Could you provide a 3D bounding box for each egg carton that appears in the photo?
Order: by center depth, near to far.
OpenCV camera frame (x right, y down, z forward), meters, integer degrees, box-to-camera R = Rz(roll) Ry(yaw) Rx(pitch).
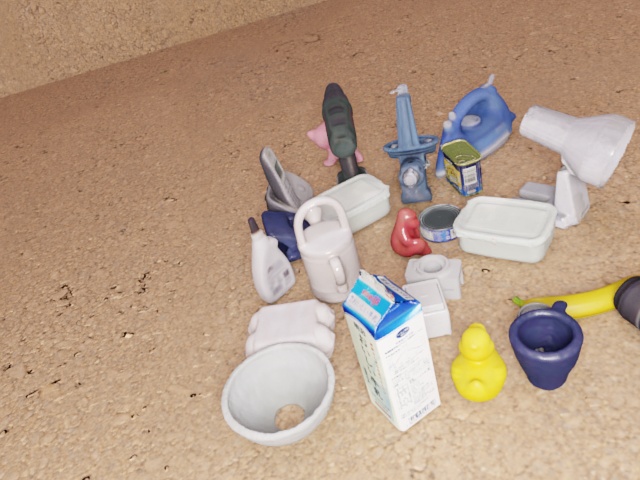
[{"bbox_3d":[-0.047,0.155,0.932,0.150,0.069,0.107,-10,36,9],"label":"egg carton"}]

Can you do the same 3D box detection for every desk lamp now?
[{"bbox_3d":[0.430,-0.130,1.004,0.202,0.214,0.118,19,48,40],"label":"desk lamp"}]

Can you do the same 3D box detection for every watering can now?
[{"bbox_3d":[0.007,0.004,1.007,0.101,0.194,0.172,-33,38,-22],"label":"watering can"}]

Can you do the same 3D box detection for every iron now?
[{"bbox_3d":[0.332,-0.261,1.286,0.118,0.142,0.259,21,50,41],"label":"iron"}]

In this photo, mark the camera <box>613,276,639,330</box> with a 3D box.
[{"bbox_3d":[0.485,0.093,0.775,0.143,0.101,0.136,-24,36,-11],"label":"camera"}]

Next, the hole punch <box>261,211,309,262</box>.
[{"bbox_3d":[-0.061,-0.017,1.155,0.101,0.091,0.108,-19,35,-3],"label":"hole punch"}]

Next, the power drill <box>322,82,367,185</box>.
[{"bbox_3d":[0.053,-0.219,1.283,0.075,0.209,0.229,-13,35,5],"label":"power drill"}]

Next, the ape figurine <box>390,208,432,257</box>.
[{"bbox_3d":[0.165,-0.018,1.063,0.076,0.092,0.078,-3,37,19],"label":"ape figurine"}]

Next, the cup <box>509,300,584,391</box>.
[{"bbox_3d":[0.310,0.147,0.777,0.091,0.095,0.118,12,44,34],"label":"cup"}]

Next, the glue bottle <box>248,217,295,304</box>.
[{"bbox_3d":[-0.098,0.029,1.034,0.037,0.173,0.078,19,48,40],"label":"glue bottle"}]

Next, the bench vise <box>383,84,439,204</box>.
[{"bbox_3d":[0.197,-0.200,1.189,0.121,0.220,0.207,-17,35,0],"label":"bench vise"}]

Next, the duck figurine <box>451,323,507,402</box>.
[{"bbox_3d":[0.218,0.164,0.798,0.077,0.086,0.104,-2,37,19],"label":"duck figurine"}]

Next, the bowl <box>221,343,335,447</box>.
[{"bbox_3d":[-0.052,0.232,0.823,0.167,0.075,0.167,-11,35,8],"label":"bowl"}]

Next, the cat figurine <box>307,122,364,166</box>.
[{"bbox_3d":[0.035,-0.240,1.399,0.127,0.118,0.067,17,47,38],"label":"cat figurine"}]

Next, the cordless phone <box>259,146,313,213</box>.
[{"bbox_3d":[-0.079,-0.134,1.240,0.094,0.185,0.147,-10,36,9],"label":"cordless phone"}]
